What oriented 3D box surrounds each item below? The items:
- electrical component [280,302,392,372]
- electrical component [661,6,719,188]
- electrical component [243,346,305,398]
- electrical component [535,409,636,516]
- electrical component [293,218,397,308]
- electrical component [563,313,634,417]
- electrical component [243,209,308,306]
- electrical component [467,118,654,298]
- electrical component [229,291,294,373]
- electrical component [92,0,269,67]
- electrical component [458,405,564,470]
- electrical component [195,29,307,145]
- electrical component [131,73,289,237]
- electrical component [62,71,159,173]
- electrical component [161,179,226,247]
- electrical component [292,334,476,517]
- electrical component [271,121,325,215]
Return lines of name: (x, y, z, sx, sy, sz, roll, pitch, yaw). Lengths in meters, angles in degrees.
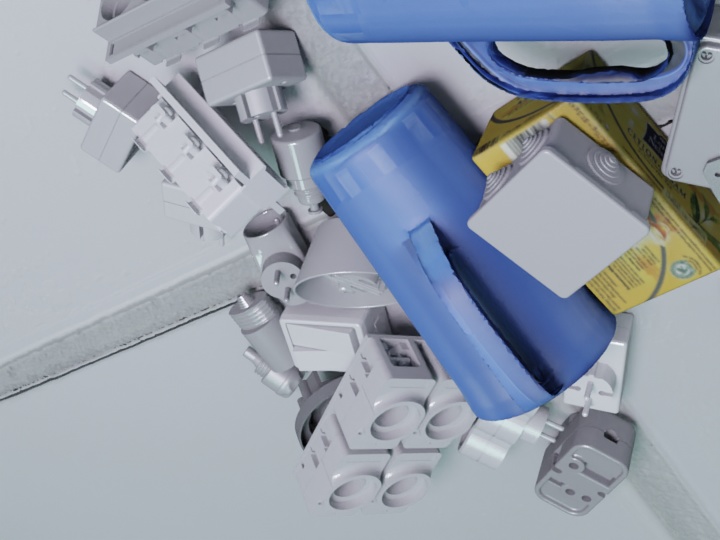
electrical component: (-0.028, 0.054, 0.969, 0.096, 0.061, 0.061, 2, 130, 23)
electrical component: (0.262, -0.105, 0.697, 0.109, 0.056, 0.108, 14, 133, 14)
electrical component: (-0.087, 0.096, 1.053, 0.061, 0.035, 0.035, 35, 135, -3)
electrical component: (0.202, 0.168, 0.964, 0.054, 0.059, 0.095, 28, 135, -1)
electrical component: (0.000, 0.000, 0.891, 0.099, 0.064, 0.099, 12, 157, 5)
electrical component: (0.192, 0.087, 0.885, 0.047, 0.075, 0.083, 10, 132, 17)
electrical component: (-0.066, -0.002, 0.926, 0.043, 0.079, 0.077, -22, 120, 12)
electrical component: (0.136, -0.042, 0.720, 0.100, 0.048, 0.099, 36, 134, -8)
electrical component: (-0.088, 0.053, 1.008, 0.043, 0.043, 0.081, -18, 120, 35)
electrical component: (-0.128, -0.197, 0.786, 0.121, 0.078, 0.063, -15, 150, 34)
electrical component: (0.146, 0.133, 0.964, 0.074, 0.052, 0.138, 25, 135, 3)
electrical component: (-0.077, -0.134, 0.813, 0.066, 0.047, 0.076, -16, 90, 34)
electrical component: (-0.121, -0.087, 0.838, 0.121, 0.063, 0.079, 47, -177, 28)
electrical component: (-0.214, -0.134, 0.898, 0.077, 0.047, 0.065, 34, 135, -6)
electrical component: (-0.130, -0.052, 0.933, 0.066, 0.047, 0.076, 15, 134, 13)
electrical component: (0.026, 0.146, 0.967, 0.105, 0.060, 0.186, 4, 130, -29)
electrical component: (-0.043, -0.080, 0.842, 0.040, 0.040, 0.078, 1, 123, 24)
